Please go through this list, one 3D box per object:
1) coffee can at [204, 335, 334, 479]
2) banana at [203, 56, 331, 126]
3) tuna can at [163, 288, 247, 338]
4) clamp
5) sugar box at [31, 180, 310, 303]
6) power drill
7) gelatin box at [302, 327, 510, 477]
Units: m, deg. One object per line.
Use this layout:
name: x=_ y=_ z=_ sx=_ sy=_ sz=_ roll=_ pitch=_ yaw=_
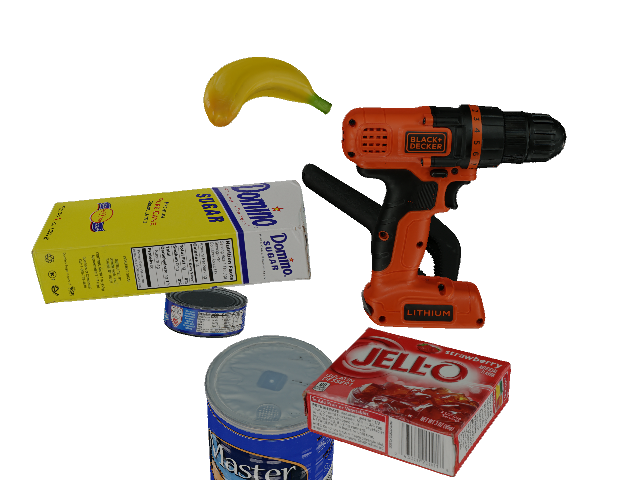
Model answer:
coffee can: x=-0.039 y=0.162 z=0.856 sx=0.103 sy=0.140 sz=0.103 roll=1 pitch=37 yaw=-1
banana: x=-0.057 y=-0.138 z=0.969 sx=0.070 sy=0.037 sz=0.197 roll=36 pitch=26 yaw=19
tuna can: x=-0.120 y=0.074 z=1.113 sx=0.086 sy=0.034 sz=0.086 roll=6 pitch=12 yaw=-2
clamp: x=0.077 y=-0.014 z=1.108 sx=0.164 sy=0.210 sz=0.036 roll=-5 pitch=-36 yaw=-15
sugar box: x=-0.097 y=-0.002 z=0.722 sx=0.176 sy=0.048 sz=0.093 roll=-8 pitch=23 yaw=-1
power drill: x=0.107 y=-0.021 z=0.895 sx=0.184 sy=0.188 sz=0.057 roll=2 pitch=16 yaw=-1
gelatin box: x=0.047 y=0.083 z=0.570 sx=0.089 sy=0.030 sz=0.073 roll=13 pitch=30 yaw=29
